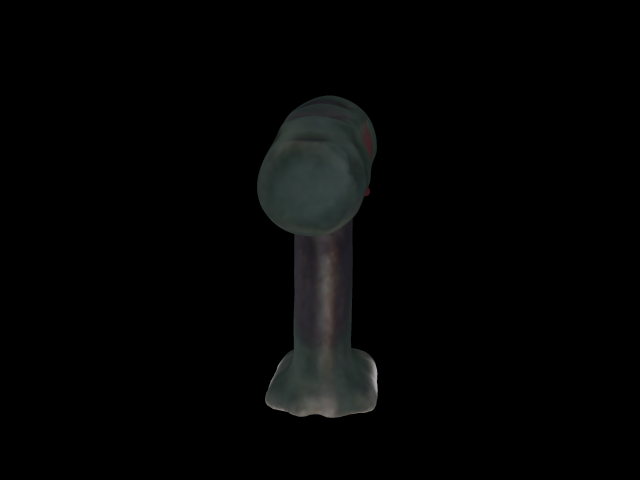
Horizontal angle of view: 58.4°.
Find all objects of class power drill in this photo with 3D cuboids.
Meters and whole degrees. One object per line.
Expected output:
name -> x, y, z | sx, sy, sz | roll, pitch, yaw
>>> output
power drill -> 0.004, 0.001, 0.400 | 0.075, 0.208, 0.230 | 0, 7, 4
